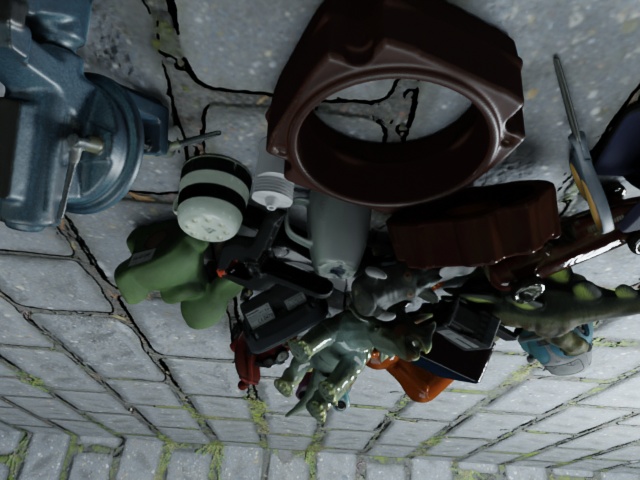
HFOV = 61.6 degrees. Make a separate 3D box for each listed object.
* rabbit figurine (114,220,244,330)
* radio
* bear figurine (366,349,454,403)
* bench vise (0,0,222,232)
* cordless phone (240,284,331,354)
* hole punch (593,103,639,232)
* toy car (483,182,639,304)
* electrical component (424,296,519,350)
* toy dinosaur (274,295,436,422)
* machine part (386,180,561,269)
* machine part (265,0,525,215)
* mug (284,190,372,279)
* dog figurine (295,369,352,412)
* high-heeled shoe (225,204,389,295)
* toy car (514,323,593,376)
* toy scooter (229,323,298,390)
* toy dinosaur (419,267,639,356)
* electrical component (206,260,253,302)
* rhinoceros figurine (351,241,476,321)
[{"bbox_3d":[-0.182,0.053,0.776,0.159,0.121,0.170,-22,127,6],"label":"rabbit figurine"},{"bbox_3d":[0.189,0.178,0.906,0.131,0.073,0.229,26,167,3],"label":"radio"},{"bbox_3d":[0.165,0.228,1.072,0.196,0.132,0.120,44,176,-9],"label":"bear figurine"},{"bbox_3d":[-0.197,-0.118,0.461,0.129,0.223,0.240,-2,180,18],"label":"bench vise"},{"bbox_3d":[-0.051,0.139,0.931,0.147,0.089,0.184,-28,161,1],"label":"cordless phone"},{"bbox_3d":[0.352,-0.070,0.532,0.116,0.092,0.142,-2,146,3],"label":"hole punch"},{"bbox_3d":[0.285,-0.001,0.612,0.202,0.089,0.053,-25,134,11],"label":"toy car"},{"bbox_3d":[0.217,0.128,0.760,0.119,0.048,0.075,31,161,-10],"label":"electrical component"},{"bbox_3d":[0.034,0.175,0.854,0.131,0.192,0.404,50,152,8],"label":"toy dinosaur"},{"bbox_3d":[0.162,-0.017,0.575,0.179,0.056,0.179,-13,-169,2],"label":"machine part"},{"bbox_3d":[0.065,-0.112,0.492,0.201,0.087,0.201,17,146,-21],"label":"machine part"},{"bbox_3d":[0.011,-0.011,0.652,0.109,0.107,0.080,11,148,-16],"label":"mug"},{"bbox_3d":[0.017,0.234,1.071,0.109,0.191,0.219,9,-171,2],"label":"dog figurine"},{"bbox_3d":[-0.001,-0.002,0.719,0.249,0.086,0.145,-9,123,6],"label":"high-heeled shoe"},{"bbox_3d":[0.400,0.171,0.890,0.109,0.103,0.161,-23,170,36],"label":"toy car"},{"bbox_3d":[-0.114,0.213,1.030,0.184,0.135,0.075,-25,138,38],"label":"toy scooter"},{"bbox_3d":[0.308,0.084,0.746,0.198,0.105,0.472,30,153,-33],"label":"toy dinosaur"},{"bbox_3d":[-0.153,0.066,0.867,0.078,0.045,0.102,-17,144,29],"label":"electrical component"},{"bbox_3d":[0.117,0.040,0.657,0.190,0.073,0.112,-19,-161,-27],"label":"rhinoceros figurine"}]
